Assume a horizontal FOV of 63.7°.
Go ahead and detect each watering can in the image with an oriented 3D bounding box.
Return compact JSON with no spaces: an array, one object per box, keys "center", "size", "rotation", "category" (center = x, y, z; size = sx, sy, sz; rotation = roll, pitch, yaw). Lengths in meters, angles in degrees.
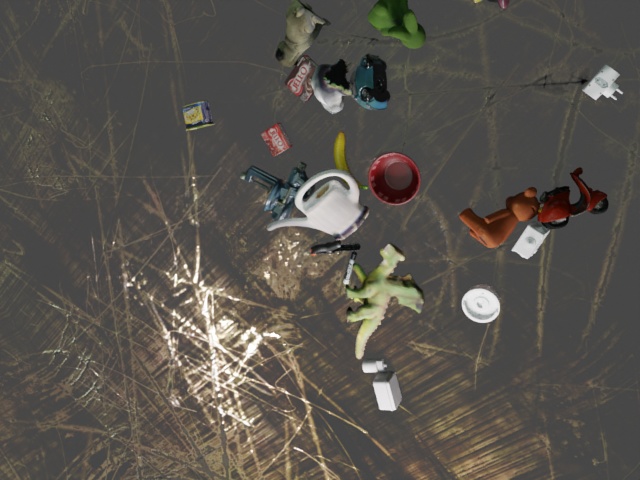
[{"center":[0.005,-0.082,1.634],"size":[0.342,0.222,0.106],"rotation":[-40,19,31],"category":"watering can"}]

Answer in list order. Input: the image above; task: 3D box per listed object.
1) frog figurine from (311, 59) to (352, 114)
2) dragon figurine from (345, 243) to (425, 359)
[{"center":[0.023,-0.442,1.532],"size":[0.124,0.138,0.157],"rotation":[-26,-7,-26],"category":"frog figurine"},{"center":[0.213,0.199,1.660],"size":[0.242,0.405,0.124],"rotation":[-2,16,17],"category":"dragon figurine"}]
